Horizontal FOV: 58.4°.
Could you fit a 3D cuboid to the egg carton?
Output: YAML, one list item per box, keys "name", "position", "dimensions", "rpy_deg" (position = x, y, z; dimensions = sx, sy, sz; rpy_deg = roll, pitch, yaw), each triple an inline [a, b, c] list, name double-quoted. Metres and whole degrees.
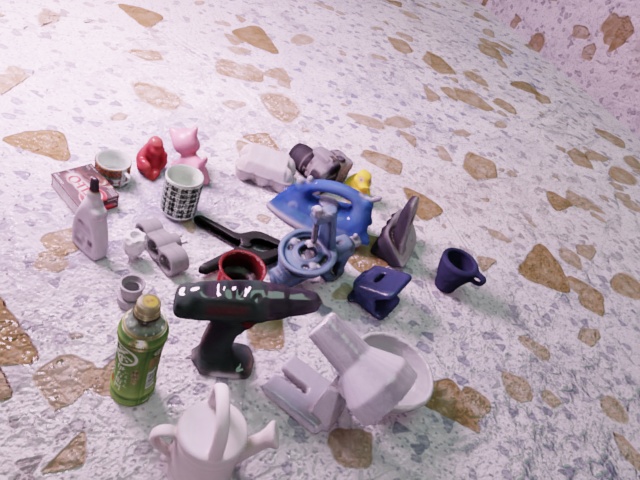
- name: "egg carton"
  position: [-0.134, -0.180, 1.424]
  dimensions: [0.150, 0.069, 0.107]
  rpy_deg: [17, 40, -8]

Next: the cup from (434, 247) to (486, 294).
- name: "cup"
  position: [0.321, 0.087, 1.337]
  dimensions: [0.117, 0.095, 0.092]
  rpy_deg: [35, 40, 13]

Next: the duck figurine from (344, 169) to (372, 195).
- name: "duck figurine"
  position: [0.105, -0.147, 1.496]
  dimensions: [0.078, 0.086, 0.104]
  rpy_deg: [9, 42, -18]

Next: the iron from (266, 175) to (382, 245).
- name: "iron"
  position: [0.013, -0.086, 1.337]
  dimensions: [0.258, 0.141, 0.118]
  rpy_deg: [19, 39, -6]

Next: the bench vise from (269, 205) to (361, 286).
- name: "bench vise"
  position: [0.002, -0.003, 1.176]
  dimensions: [0.121, 0.219, 0.208]
  rpy_deg: [38, 41, 16]

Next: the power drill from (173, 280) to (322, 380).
- name: "power drill"
  position: [-0.133, 0.143, 0.954]
  dimensions: [0.230, 0.208, 0.075]
  rpy_deg: [10, 41, -17]

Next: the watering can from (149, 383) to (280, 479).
- name: "watering can"
  position: [-0.145, 0.276, 0.810]
  dimensions: [0.173, 0.194, 0.100]
  rpy_deg: [-7, 48, -32]

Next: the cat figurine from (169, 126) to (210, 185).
- name: "cat figurine"
  position: [-0.300, -0.205, 1.329]
  dimensions: [0.067, 0.117, 0.127]
  rpy_deg: [-21, 57, -41]

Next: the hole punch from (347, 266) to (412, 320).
- name: "hole punch"
  position: [0.127, 0.100, 1.227]
  dimensions: [0.101, 0.091, 0.109]
  rpy_deg: [37, 41, 15]

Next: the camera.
- name: "camera"
  position: [-0.004, -0.204, 1.492]
  dimensions: [0.136, 0.101, 0.143]
  rpy_deg: [40, 42, 19]

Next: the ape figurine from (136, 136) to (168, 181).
- name: "ape figurine"
  position: [-0.378, -0.194, 1.297]
  dimensions: [0.078, 0.092, 0.076]
  rpy_deg: [-21, 57, -41]

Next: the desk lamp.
- name: "desk lamp"
  position: [0.031, 0.228, 0.938]
  dimensions: [0.203, 0.213, 0.118]
  rpy_deg: [35, 40, 13]

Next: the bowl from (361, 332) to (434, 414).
- name: "bowl"
  position: [0.121, 0.257, 1.061]
  dimensions: [0.168, 0.074, 0.167]
  rpy_deg: [14, 40, -12]

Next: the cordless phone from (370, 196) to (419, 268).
- name: "cordless phone"
  position: [0.204, -0.039, 1.347]
  dimensions: [0.094, 0.185, 0.148]
  rpy_deg: [28, 39, 5]

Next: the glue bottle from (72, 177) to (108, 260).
- name: "glue bottle"
  position: [-0.416, -0.045, 1.047]
  dimensions: [0.078, 0.173, 0.037]
  rpy_deg: [39, 41, 18]
